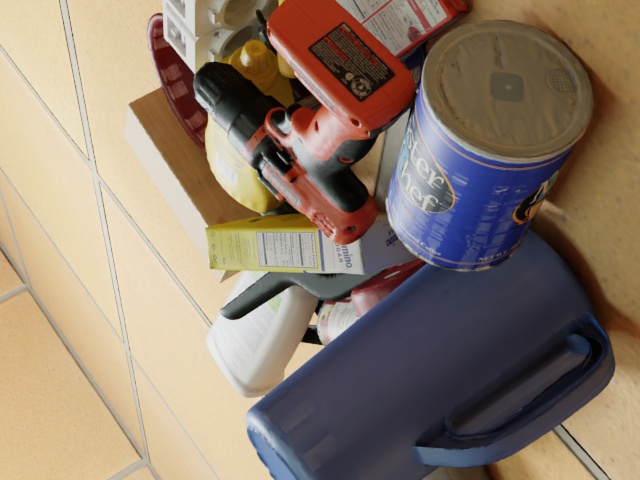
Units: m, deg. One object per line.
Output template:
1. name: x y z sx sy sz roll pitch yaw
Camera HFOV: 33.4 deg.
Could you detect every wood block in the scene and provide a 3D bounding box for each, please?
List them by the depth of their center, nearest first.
1. wood block: -0.125 -0.070 1.184 0.206 0.090 0.091 56 159 8

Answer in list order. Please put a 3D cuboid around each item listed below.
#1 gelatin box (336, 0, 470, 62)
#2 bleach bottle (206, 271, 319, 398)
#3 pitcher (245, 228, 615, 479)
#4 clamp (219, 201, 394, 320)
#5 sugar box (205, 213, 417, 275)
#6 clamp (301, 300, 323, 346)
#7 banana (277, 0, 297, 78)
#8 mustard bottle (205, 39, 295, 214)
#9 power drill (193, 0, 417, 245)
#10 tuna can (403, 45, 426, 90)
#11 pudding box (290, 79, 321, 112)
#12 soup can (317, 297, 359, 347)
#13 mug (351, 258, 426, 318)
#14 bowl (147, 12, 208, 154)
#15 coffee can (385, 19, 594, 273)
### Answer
1. gelatin box: 0.048 -0.161 0.728 0.089 0.030 0.073 -33 88 40
2. bleach bottle: -0.041 0.060 1.131 0.103 0.067 0.251 53 137 20
3. pitcher: 0.076 0.101 0.754 0.145 0.242 0.149 53 163 8
4. clamp: -0.020 0.018 1.029 0.210 0.036 0.164 15 107 32
5. sugar box: -0.006 0.001 0.929 0.177 0.093 0.048 -3 97 39
6. clamp: 0.014 0.086 1.150 0.172 0.039 0.120 27 140 49
7. banana: -0.032 -0.225 0.811 0.037 0.069 0.198 -66 -46 -81
8. mustard bottle: -0.060 -0.107 0.927 0.096 0.058 0.192 50 158 19
9. power drill: -0.015 -0.096 0.768 0.184 0.057 0.188 44 156 7
10. tuna can: 0.040 -0.144 0.805 0.086 0.033 0.086 47 155 29
11. pudding box: -0.019 -0.107 0.975 0.113 0.039 0.090 51 158 26
12. soup can: 0.048 0.082 1.030 0.068 0.068 0.102 63 157 -9
13. mug: 0.085 0.063 0.908 0.117 0.093 0.081 -20 95 53
14. bowl: -0.111 -0.163 1.079 0.162 0.055 0.162 47 155 30
15. coffee can: 0.103 -0.056 0.685 0.103 0.102 0.140 51 157 20
